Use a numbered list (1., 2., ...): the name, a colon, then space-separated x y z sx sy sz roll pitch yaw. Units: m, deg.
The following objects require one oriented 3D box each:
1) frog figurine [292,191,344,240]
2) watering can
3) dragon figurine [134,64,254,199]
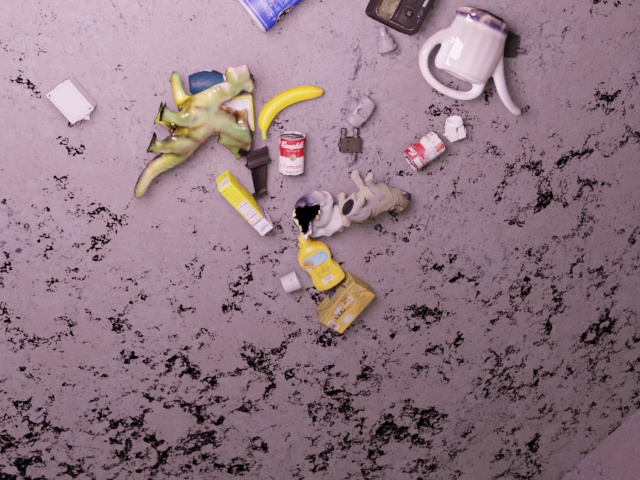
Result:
1. frog figurine: 0.004 -0.072 1.440 0.160 0.123 0.136 -10 116 -51
2. watering can: 0.422 -0.465 1.339 0.346 0.106 0.221 15 110 -20
3. dragon figurine: -0.274 -0.245 1.220 0.242 0.125 0.402 12 124 -27
